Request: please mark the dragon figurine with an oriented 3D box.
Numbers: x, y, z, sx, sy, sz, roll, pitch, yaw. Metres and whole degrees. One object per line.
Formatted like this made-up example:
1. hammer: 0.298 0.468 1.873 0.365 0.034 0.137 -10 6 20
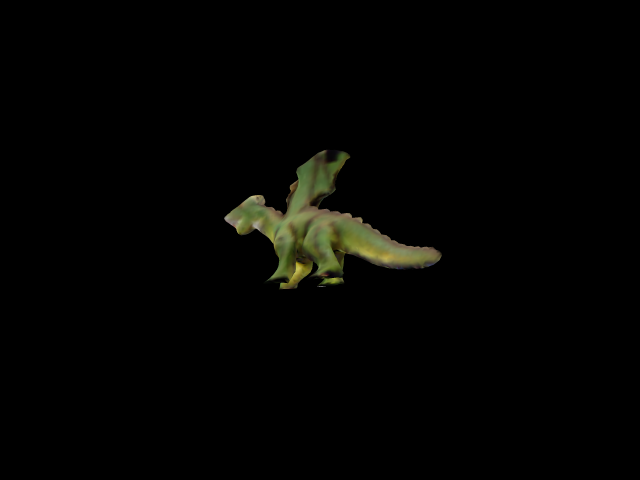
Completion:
1. dragon figurine: 0.003 -0.043 0.850 0.408 0.246 0.121 -11 -21 31
